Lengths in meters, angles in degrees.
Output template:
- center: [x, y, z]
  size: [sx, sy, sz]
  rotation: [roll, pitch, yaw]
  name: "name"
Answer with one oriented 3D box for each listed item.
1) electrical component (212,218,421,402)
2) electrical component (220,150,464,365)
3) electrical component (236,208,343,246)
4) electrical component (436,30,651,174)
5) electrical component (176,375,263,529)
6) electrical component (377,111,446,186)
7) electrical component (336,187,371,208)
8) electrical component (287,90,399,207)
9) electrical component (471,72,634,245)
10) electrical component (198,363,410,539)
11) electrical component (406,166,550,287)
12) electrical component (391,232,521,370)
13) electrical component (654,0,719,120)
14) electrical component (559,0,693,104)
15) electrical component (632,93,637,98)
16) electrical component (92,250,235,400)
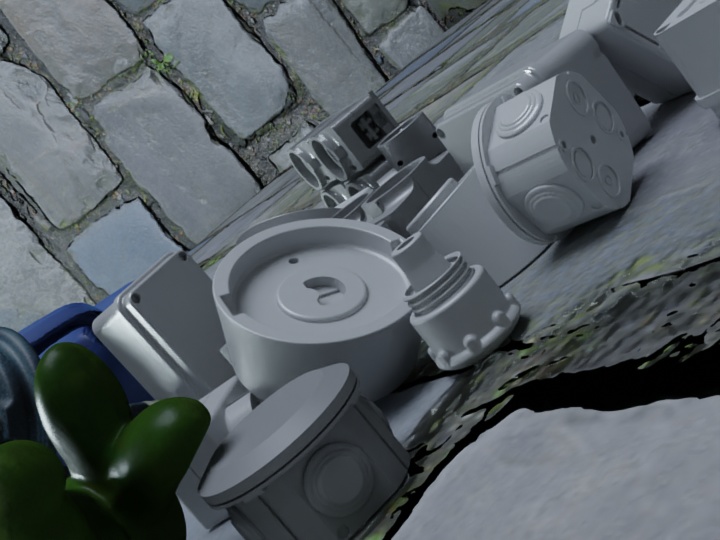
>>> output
- center: [-0.019, 0.027, 0.554]
  size: [0.108, 0.060, 0.108]
  rotation: [-2, 35, 1]
  name: "electrical component"
- center: [0.000, 0.000, 0.706]
  size: [0.105, 0.060, 0.186]
  rotation: [-29, 13, 45]
  name: "electrical component"
- center: [-0.037, -0.011, 0.827]
  size: [0.099, 0.064, 0.099]
  rotation: [-25, -10, -5]
  name: "electrical component"
- center: [0.106, -0.085, 0.648]
  size: [0.057, 0.078, 0.113]
  rotation: [-40, 9, -23]
  name: "electrical component"
- center: [-0.059, 0.086, 0.568]
  size: [0.077, 0.047, 0.065]
  rotation: [-35, 11, 21]
  name: "electrical component"
- center: [0.039, -0.065, 0.810]
  size: [0.079, 0.077, 0.043]
  rotation: [-39, 10, 3]
  name: "electrical component"
- center: [-0.001, -0.041, 0.940]
  size: [0.083, 0.047, 0.075]
  rotation: [-28, 15, 49]
  name: "electrical component"
- center: [-0.004, -0.100, 1.052]
  size: [0.060, 0.105, 0.186]
  rotation: [-41, 10, -13]
  name: "electrical component"
- center: [0.098, -0.057, 0.547]
  size: [0.051, 0.080, 0.080]
  rotation: [-24, 17, 41]
  name: "electrical component"
- center: [-0.023, 0.080, 0.446]
  size: [0.080, 0.051, 0.080]
  rotation: [-38, 10, 7]
  name: "electrical component"
- center: [0.064, -0.018, 0.615]
  size: [0.099, 0.064, 0.099]
  rotation: [-49, 0, 0]
  name: "electrical component"
- center: [0.040, 0.012, 0.495]
  size: [0.048, 0.062, 0.048]
  rotation: [-38, 10, 7]
  name: "electrical component"
- center: [0.211, -0.129, 0.518]
  size: [0.078, 0.057, 0.113]
  rotation: [-46, 12, -36]
  name: "electrical component"
- center: [0.173, -0.143, 0.644]
  size: [0.061, 0.096, 0.061]
  rotation: [-18, 53, 65]
  name: "electrical component"
- center: [0.151, -0.124, 0.742]
  size: [0.080, 0.051, 0.080]
  rotation: [-38, 10, 8]
  name: "electrical component"
- center: [-0.132, 0.051, 0.810]
  size: [0.057, 0.113, 0.078]
  rotation: [-34, 10, 43]
  name: "electrical component"
